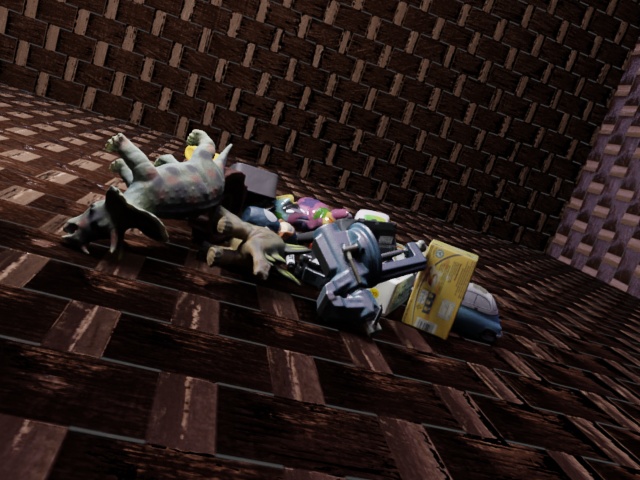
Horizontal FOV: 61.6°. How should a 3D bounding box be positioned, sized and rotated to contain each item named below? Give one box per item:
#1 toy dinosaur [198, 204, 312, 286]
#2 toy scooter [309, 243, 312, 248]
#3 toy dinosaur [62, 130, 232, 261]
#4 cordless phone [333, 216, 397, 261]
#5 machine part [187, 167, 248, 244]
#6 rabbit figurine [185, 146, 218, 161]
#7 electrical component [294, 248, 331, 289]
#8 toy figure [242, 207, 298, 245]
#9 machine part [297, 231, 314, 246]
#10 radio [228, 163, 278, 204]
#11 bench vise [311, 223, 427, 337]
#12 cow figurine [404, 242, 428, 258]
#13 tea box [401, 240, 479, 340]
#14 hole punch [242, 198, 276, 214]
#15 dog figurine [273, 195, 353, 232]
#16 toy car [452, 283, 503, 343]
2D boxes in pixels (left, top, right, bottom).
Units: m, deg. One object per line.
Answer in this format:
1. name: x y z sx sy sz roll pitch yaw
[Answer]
1. toy dinosaur: -0.128 0.018 1.033 0.198 0.105 0.472 23 4 -17
2. toy scooter: 0.063 0.051 1.236 0.184 0.075 0.135 13 27 -4
3. toy dinosaur: -0.253 -0.093 0.965 0.405 0.131 0.192 -23 77 -47
4. cordless phone: 0.078 -0.015 1.219 0.146 0.088 0.184 4 11 -26
5. machine part: -0.220 -0.076 1.159 0.056 0.179 0.179 20 11 12
6. rabbit figurine: -0.278 -0.135 1.260 0.122 0.162 0.173 19 -20 -29
7. electrical component: 0.015 0.062 1.125 0.115 0.058 0.134 21 19 19
8. toy figure: -0.109 -0.028 1.251 0.154 0.064 0.058 26 -34 -33
9. machine part: -0.003 -0.004 1.330 0.139 0.039 0.084 -7 -36 38
10. radio: -0.214 -0.132 1.446 0.131 0.073 0.230 14 -15 -30
11. bench vise: 0.099 0.054 0.949 0.241 0.128 0.224 -13 49 -25
12. cow figurine: 0.253 0.067 1.390 0.127 0.085 0.195 32 26 -9
13. tea box: 0.234 0.095 1.047 0.098 0.169 0.068 23 11 14
14. hole punch: -0.165 -0.040 1.329 0.116 0.092 0.142 -16 23 -12
15. dog figurine: -0.017 -0.054 1.438 0.191 0.108 0.219 1 10 -40
16. toy car: 0.311 0.142 1.125 0.162 0.102 0.109 19 12 14
